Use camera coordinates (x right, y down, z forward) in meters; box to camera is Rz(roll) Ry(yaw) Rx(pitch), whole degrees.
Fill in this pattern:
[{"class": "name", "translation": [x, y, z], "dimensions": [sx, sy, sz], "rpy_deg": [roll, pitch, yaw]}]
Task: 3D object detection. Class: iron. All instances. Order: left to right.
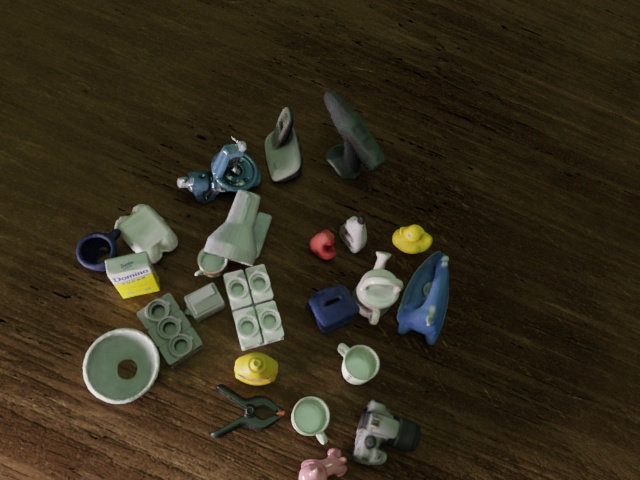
[{"class": "iron", "translation": [0.282, 0.122, 1.432], "dimensions": [0.118, 0.141, 0.258], "rpy_deg": [20, 69, 0]}]

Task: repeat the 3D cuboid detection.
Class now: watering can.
[{"class": "watering can", "translation": [0.141, 0.113, 1.388], "dimensions": [0.101, 0.194, 0.173], "rpy_deg": [-11, 72, -11]}]

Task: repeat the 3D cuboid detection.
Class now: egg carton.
[{"class": "egg carton", "translation": [-0.430, -0.016, 1.426], "dimensions": [0.107, 0.069, 0.150], "rpy_deg": [-42, 80, -19]}]

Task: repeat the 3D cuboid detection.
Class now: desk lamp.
[{"class": "desk lamp", "translation": [-0.192, -0.020, 1.382], "dimensions": [0.118, 0.213, 0.203], "rpy_deg": [17, 69, -1]}]

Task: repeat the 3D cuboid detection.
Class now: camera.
[{"class": "camera", "translation": [0.157, 0.454, 1.317], "dimensions": [0.137, 0.101, 0.143], "rpy_deg": [18, 69, -1]}]

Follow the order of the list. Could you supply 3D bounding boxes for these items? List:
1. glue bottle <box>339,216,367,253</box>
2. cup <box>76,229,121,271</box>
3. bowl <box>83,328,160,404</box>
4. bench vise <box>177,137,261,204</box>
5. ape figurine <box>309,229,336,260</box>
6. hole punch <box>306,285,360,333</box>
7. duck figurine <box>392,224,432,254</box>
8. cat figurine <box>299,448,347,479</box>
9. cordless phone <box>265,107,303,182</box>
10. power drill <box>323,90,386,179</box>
[{"class": "glue bottle", "translation": [0.091, -0.026, 1.443], "dimensions": [0.037, 0.173, 0.078], "rpy_deg": [-38, 79, -18]}, {"class": "cup", "translation": [-0.521, 0.028, 1.384], "dimensions": [0.091, 0.095, 0.118], "rpy_deg": [37, 70, 7]}, {"class": "bowl", "translation": [-0.447, 0.290, 1.310], "dimensions": [0.167, 0.074, 0.167], "rpy_deg": [2, 70, -7]}, {"class": "bench vise", "translation": [-0.243, -0.164, 1.424], "dimensions": [0.208, 0.219, 0.121], "rpy_deg": [-32, 77, -17]}, {"class": "ape figurine", "translation": [0.013, 0.005, 1.465], "dimensions": [0.076, 0.092, 0.078], "rpy_deg": [14, 69, -2]}, {"class": "hole punch", "translation": [0.030, 0.165, 1.410], "dimensions": [0.109, 0.091, 0.101], "rpy_deg": [-23, 75, -15]}, {"class": "duck figurine", "translation": [0.249, -0.010, 1.505], "dimensions": [0.104, 0.086, 0.077], "rpy_deg": [11, 69, -3]}, {"class": "cat figurine", "translation": [0.003, 0.513, 1.267], "dimensions": [0.128, 0.117, 0.067], "rpy_deg": [-22, 74, -14]}, {"class": "cordless phone", "translation": [-0.090, -0.248, 1.493], "dimensions": [0.094, 0.185, 0.147], "rpy_deg": [-11, 72, -11]}, {"class": "power drill", "translation": [0.075, -0.257, 1.505], "dimensions": [0.076, 0.208, 0.229], "rpy_deg": [-37, 78, -18]}]
